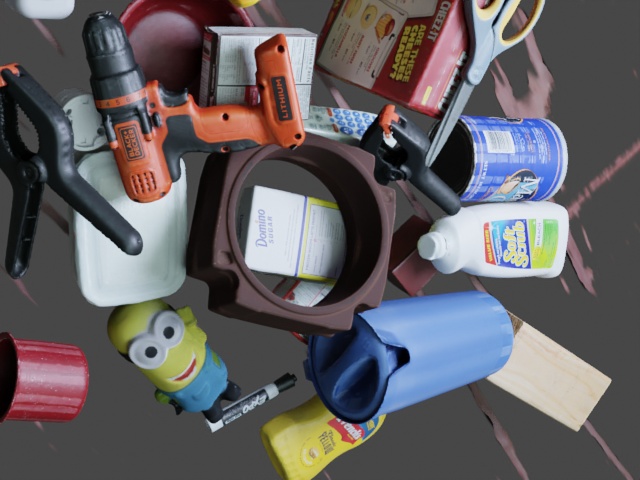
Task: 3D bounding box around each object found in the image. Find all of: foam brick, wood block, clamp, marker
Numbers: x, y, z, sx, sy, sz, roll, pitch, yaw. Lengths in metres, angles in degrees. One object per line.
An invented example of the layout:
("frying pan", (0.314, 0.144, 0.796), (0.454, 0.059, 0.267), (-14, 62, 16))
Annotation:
("foam brick", (0.112, 0.019, 1.294), (0.078, 0.051, 0.053), (-44, 125, -9))
("wood block", (0.281, 0.167, 1.427), (0.205, 0.091, 0.090), (32, 92, -36))
("clamp", (0.098, -0.080, 1.175), (0.120, 0.039, 0.171), (3, 148, 8))
("clamp", (-0.272, -0.061, 1.016), (0.210, 0.165, 0.036), (67, 29, -9))
("marker", (-0.080, 0.191, 1.269), (0.121, 0.020, 0.020), (-27, 120, -18))

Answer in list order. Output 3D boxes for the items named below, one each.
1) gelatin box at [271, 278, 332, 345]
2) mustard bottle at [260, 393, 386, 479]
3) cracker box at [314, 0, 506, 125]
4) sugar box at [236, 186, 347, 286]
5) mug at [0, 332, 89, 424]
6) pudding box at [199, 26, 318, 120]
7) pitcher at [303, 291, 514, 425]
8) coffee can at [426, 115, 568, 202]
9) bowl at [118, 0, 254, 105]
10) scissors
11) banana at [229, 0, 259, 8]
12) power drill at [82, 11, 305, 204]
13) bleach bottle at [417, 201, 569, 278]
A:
("gelatin box", (-0.015, 0.068, 1.251), (0.089, 0.030, 0.073), (-50, 127, -5))
("mustard bottle", (0.023, 0.220, 1.317), (0.191, 0.058, 0.096), (-31, 124, -17))
("cracker box", (0.090, -0.222, 1.085), (0.072, 0.214, 0.164), (18, 99, -33))
("sugar box", (-0.008, 0.001, 1.195), (0.176, 0.048, 0.093), (12, 81, -23))
("mug", (-0.296, 0.151, 1.094), (0.081, 0.093, 0.117), (11, 134, -38))
("pudding box", (-0.061, -0.164, 1.059), (0.113, 0.039, 0.090), (-5, 112, -30))
("pitcher", (0.107, 0.129, 1.267), (0.242, 0.149, 0.145), (-7, 128, -41))
("coffee can", (0.208, -0.096, 1.272), (0.140, 0.103, 0.103), (-2, 110, -30))
("bowl", (-0.144, -0.181, 1.062), (0.161, 0.055, 0.162), (-11, 114, -26))
("scissors", (0.135, -0.172, 0.989), (0.201, 0.016, 0.096), (-51, 125, -5))
("banana", (-0.046, -0.258, 1.058), (0.197, 0.070, 0.037), (-32, 118, -52))
("power drill", (-0.116, -0.137, 0.994), (0.187, 0.057, 0.184), (-12, 114, 2))
("bleach bottle", (0.207, 0.006, 1.294), (0.250, 0.068, 0.102), (-6, 107, -45))
